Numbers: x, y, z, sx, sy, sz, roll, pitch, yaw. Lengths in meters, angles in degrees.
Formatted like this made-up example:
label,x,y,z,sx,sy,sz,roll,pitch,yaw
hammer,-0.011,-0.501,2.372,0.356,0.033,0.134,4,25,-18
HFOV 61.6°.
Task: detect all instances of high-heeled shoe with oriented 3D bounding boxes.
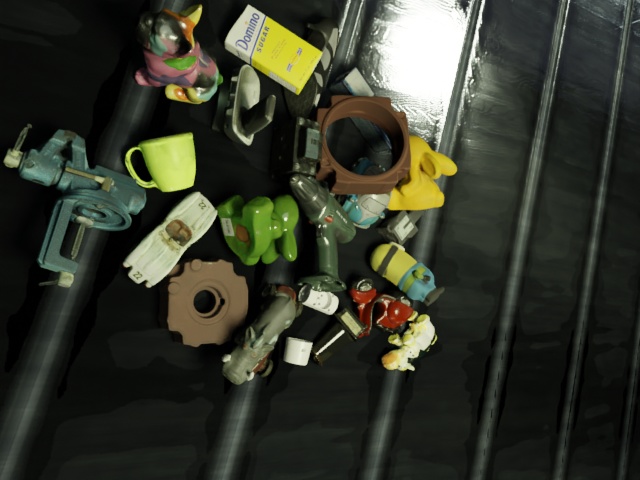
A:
label,x,y,z,sx,sy,sz,roll,pitch,yaw
high-heeled shoe,-0.009,-0.365,1.186,0.145,0.086,0.248,-17,119,-64

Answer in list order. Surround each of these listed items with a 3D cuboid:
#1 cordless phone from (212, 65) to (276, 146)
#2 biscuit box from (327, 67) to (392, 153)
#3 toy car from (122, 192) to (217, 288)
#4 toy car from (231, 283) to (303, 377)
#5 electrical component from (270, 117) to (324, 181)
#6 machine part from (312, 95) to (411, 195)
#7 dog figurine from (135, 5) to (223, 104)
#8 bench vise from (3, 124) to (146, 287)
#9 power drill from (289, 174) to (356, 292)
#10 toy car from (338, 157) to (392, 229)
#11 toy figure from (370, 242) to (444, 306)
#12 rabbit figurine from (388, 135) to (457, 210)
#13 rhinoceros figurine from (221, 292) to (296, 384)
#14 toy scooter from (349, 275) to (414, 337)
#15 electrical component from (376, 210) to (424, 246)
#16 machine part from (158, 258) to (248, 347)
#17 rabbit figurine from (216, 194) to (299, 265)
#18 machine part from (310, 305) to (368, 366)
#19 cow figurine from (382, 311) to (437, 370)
label,x,y,z,sx,sy,sz,roll,pitch,yaw
cordless phone,-0.128,-0.266,1.013,0.088,0.184,0.146,12,81,-29
biscuit box,0.107,-0.297,1.247,0.202,0.063,0.059,50,62,-22
toy car,-0.271,-0.003,0.980,0.073,0.056,0.202,49,63,-22
toy car,-0.106,0.184,1.088,0.089,0.053,0.202,39,66,-29
electrical component,-0.047,-0.184,1.094,0.058,0.134,0.115,5,83,-33
machine part,0.086,-0.201,1.138,0.201,0.087,0.201,0,78,-11
dog figurine,-0.231,-0.319,0.926,0.191,0.219,0.108,17,82,-32
bench vise,-0.398,-0.048,0.852,0.223,0.129,0.240,28,59,-42
power drill,-0.002,-0.003,1.102,0.231,0.086,0.207,33,49,-55
toy car,0.117,-0.109,1.222,0.109,0.103,0.161,27,75,-31
toy figure,0.196,0.076,1.234,0.180,0.082,0.089,45,32,23
rabbit figurine,0.225,-0.159,1.251,0.122,0.163,0.173,-17,104,-39
rhinoceros figurine,-0.110,0.183,0.999,0.073,0.112,0.190,42,62,-6
toy scooter,0.134,0.170,1.237,0.184,0.075,0.135,24,75,-28
electrical component,0.199,-0.040,1.306,0.074,0.048,0.119,50,63,-22
machine part,-0.217,0.116,1.012,0.179,0.056,0.179,1,89,-35
rabbit figurine,-0.095,-0.029,1.070,0.170,0.121,0.159,-31,109,-47
machine part,0.034,0.212,1.170,0.139,0.039,0.084,-44,94,-14
cow figurine,0.216,0.261,1.296,0.167,0.068,0.098,-47,118,-26
